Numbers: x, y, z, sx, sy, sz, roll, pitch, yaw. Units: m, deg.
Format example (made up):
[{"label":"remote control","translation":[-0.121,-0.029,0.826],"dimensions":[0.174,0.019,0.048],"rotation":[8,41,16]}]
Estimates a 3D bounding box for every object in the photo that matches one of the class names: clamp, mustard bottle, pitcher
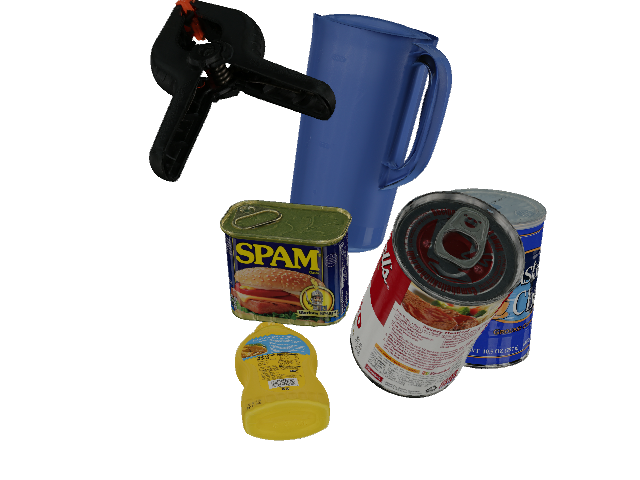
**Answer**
[{"label":"clamp","translation":[-0.058,-0.111,0.704],"dimensions":[0.120,0.171,0.039],"rotation":[-12,-44,-2]},{"label":"mustard bottle","translation":[-0.050,0.149,1.233],"dimensions":[0.096,0.058,0.191],"rotation":[-5,30,-7]},{"label":"pitcher","translation":[0.044,-0.112,1.131],"dimensions":[0.145,0.243,0.149],"rotation":[9,16,-4]}]

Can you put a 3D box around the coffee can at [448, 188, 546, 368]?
[{"label":"coffee can","translation":[0.150,0.033,0.989],"dimensions":[0.103,0.140,0.103],"rotation":[2,20,-1]}]

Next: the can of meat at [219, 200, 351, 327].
[{"label":"can of meat","translation":[-0.026,0.019,0.861],"dimensions":[0.102,0.084,0.057],"rotation":[6,30,13]}]

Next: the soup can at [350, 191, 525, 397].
[{"label":"soup can","translation":[0.059,0.031,0.563],"dimensions":[0.068,0.068,0.102],"rotation":[0,-35,-14]}]
